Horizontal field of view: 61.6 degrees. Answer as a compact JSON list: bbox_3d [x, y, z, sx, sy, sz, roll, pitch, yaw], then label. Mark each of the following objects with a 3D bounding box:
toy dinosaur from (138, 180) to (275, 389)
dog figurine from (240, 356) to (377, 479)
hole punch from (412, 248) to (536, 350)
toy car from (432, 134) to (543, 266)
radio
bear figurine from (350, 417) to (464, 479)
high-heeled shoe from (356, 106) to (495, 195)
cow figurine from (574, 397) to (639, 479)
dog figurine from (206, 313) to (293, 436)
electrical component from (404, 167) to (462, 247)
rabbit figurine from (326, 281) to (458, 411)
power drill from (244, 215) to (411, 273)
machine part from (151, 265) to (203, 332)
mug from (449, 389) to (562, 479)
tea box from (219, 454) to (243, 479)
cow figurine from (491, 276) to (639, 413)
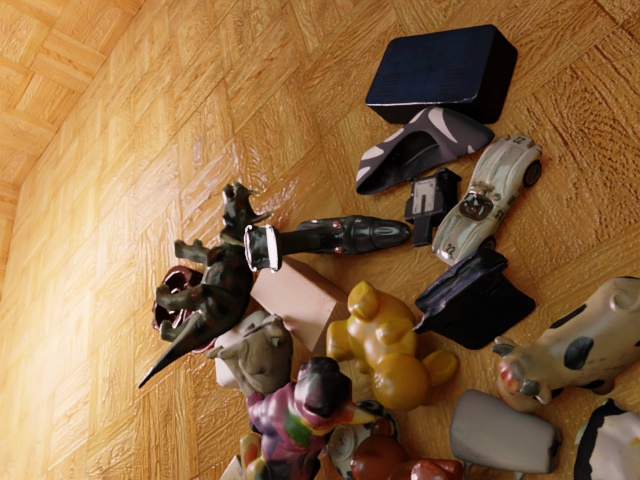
[{"bbox_3d":[-0.195,0.094,1.020,0.192,0.131,0.405,6,68,14],"label":"toy dinosaur"},{"bbox_3d":[-0.018,0.254,0.704,0.219,0.108,0.191,-30,53,57],"label":"dog figurine"},{"bbox_3d":[0.188,0.064,0.683,0.142,0.115,0.092,-42,38,27],"label":"hole punch"},{"bbox_3d":[0.227,-0.052,0.732,0.074,0.056,0.201,39,102,49],"label":"toy car"},{"bbox_3d":[0.189,-0.259,0.861,0.230,0.073,0.131,15,83,48],"label":"radio"},{"bbox_3d":[0.088,0.282,0.622,0.196,0.131,0.120,20,81,52],"label":"bear figurine"},{"bbox_3d":[0.145,-0.121,0.824,0.145,0.086,0.249,-55,25,-6],"label":"high-heeled shoe"},{"bbox_3d":[0.281,0.245,0.526,0.098,0.068,0.167,23,87,56],"label":"cow figurine"},{"bbox_3d":[-0.071,0.226,0.849,0.190,0.121,0.172,59,152,-1],"label":"dog figurine"},{"bbox_3d":[0.167,-0.043,0.800,0.075,0.047,0.119,-16,62,43],"label":"electrical component"},{"bbox_3d":[0.095,0.161,0.703,0.122,0.162,0.173,-52,20,15],"label":"rabbit figurine"},{"bbox_3d":[-0.002,-0.003,0.855,0.232,0.207,0.086,1,104,54],"label":"power drill"},{"bbox_3d":[-0.326,0.144,1.253,0.179,0.056,0.179,-24,54,39],"label":"machine part"},{"bbox_3d":[0.208,0.232,0.604,0.107,0.080,0.109,2,65,40],"label":"mug"},{"bbox_3d":[-0.128,0.434,0.867,0.169,0.098,0.068,-59,40,13],"label":"tea box"},{"bbox_3d":[0.267,0.114,0.557,0.195,0.127,0.086,-45,42,21],"label":"cow figurine"}]
